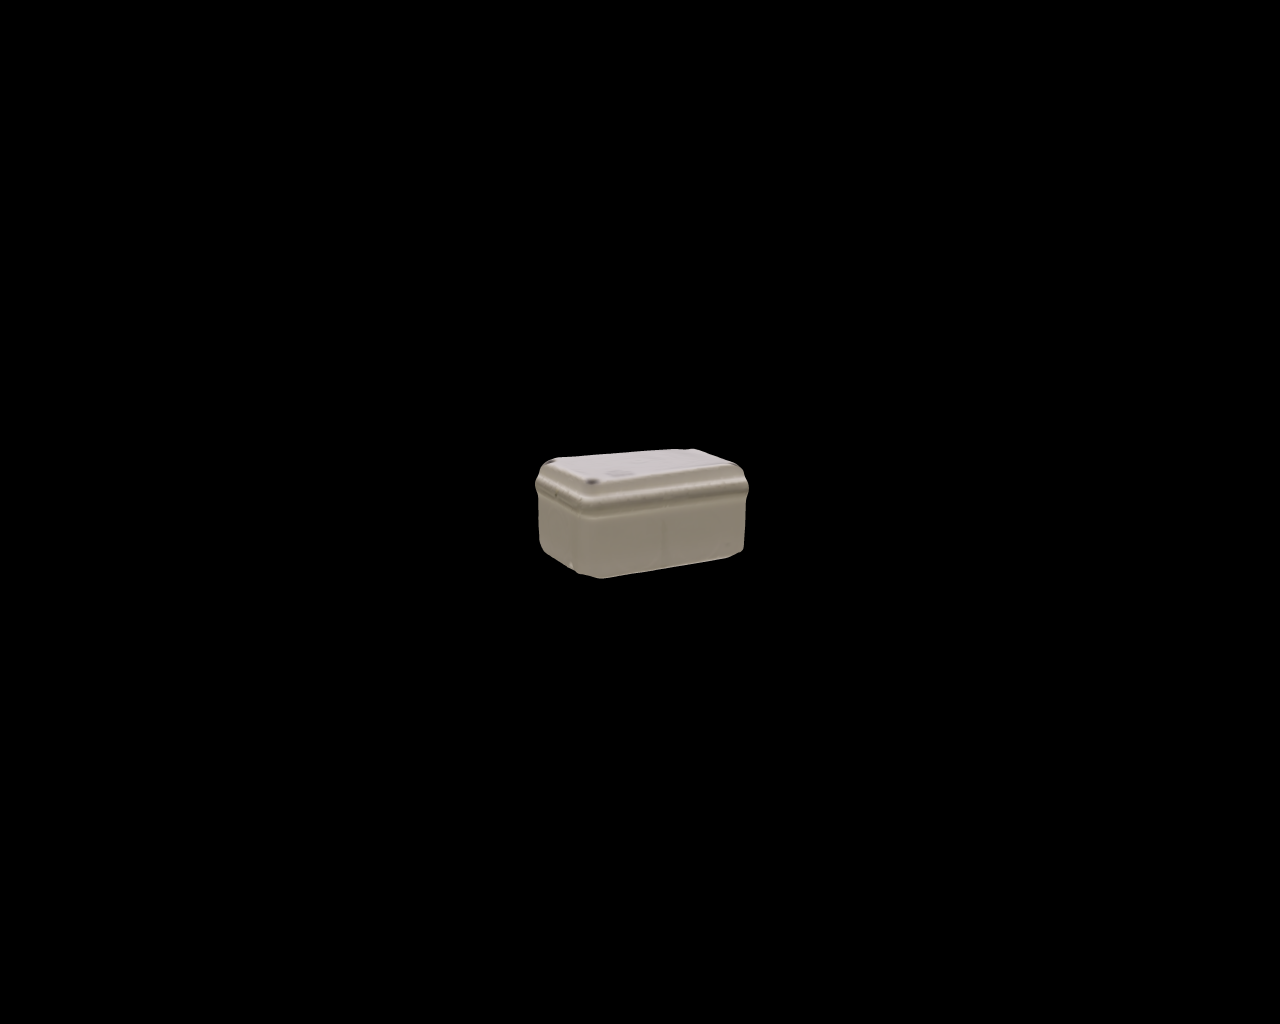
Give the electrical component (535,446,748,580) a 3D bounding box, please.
[{"bbox_3d":[0.001,-0.003,0.650,0.113,0.057,0.078,-7,16,-26],"label":"electrical component"}]
